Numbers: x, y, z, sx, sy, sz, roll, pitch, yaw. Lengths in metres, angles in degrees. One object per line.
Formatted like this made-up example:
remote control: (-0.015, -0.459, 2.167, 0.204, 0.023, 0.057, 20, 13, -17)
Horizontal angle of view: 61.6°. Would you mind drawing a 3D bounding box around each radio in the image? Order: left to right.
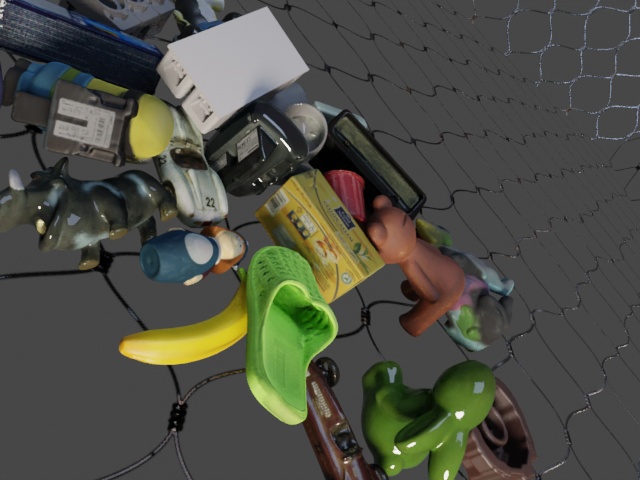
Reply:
radio: (0.082, -0.117, 0.968, 0.229, 0.073, 0.131, 46, 35, -4)

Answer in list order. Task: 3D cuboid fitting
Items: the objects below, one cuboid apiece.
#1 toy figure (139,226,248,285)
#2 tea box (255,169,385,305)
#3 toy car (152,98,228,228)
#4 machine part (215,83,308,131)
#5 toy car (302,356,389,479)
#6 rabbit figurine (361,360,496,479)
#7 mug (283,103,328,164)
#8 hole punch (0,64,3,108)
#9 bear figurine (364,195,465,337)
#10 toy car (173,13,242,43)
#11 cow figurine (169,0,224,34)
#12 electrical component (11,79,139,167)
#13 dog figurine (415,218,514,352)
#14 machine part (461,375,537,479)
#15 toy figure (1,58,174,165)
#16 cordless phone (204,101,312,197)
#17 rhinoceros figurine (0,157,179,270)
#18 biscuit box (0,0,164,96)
toy figure: (-0.135, 0.016, 0.632, 0.154, 0.058, 0.064, -11, 106, -53)
tea box: (-0.002, -0.002, 0.754, 0.169, 0.098, 0.068, 56, 36, 5)
toy car: (-0.179, -0.104, 0.691, 0.073, 0.056, 0.202, 0, 59, -47)
machine part: (-0.090, -0.207, 0.864, 0.079, 0.079, 0.243, 51, 34, 1)
toy car: (0.014, 0.218, 0.612, 0.089, 0.053, 0.202, -4, 62, -45)
rabbit figurine: (0.129, 0.203, 0.644, 0.121, 0.170, 0.159, 44, 35, -7)
mug: (-0.037, -0.151, 0.855, 0.081, 0.109, 0.107, 34, -4, 2)
hole punch: (-0.360, -0.194, 0.535, 0.092, 0.116, 0.142, 7, 53, -54)
bear figurine: (0.123, 0.037, 0.822, 0.195, 0.132, 0.120, 35, 35, -18)
toy car: (-0.156, -0.272, 0.826, 0.161, 0.103, 0.109, -32, 93, -38)
cow figurine: (-0.215, -0.392, 0.909, 0.098, 0.068, 0.167, -5, 61, -43)
electrical component: (-0.250, -0.123, 0.541, 0.119, 0.074, 0.048, 17, 6, -15)
dog figurine: (0.220, 0.064, 0.932, 0.219, 0.108, 0.191, 39, 39, -8)
machine part: (0.248, 0.279, 0.804, 0.179, 0.056, 0.179, 29, 39, -27)
toy figure: (-0.257, -0.145, 0.603, 0.180, 0.089, 0.082, 23, 75, -15)
cordless phone: (-0.056, -0.111, 0.754, 0.184, 0.147, 0.089, 5, 64, -47)
rhinoceros figurine: (-0.238, -0.035, 0.550, 0.190, 0.073, 0.112, -18, 74, -53)
biscuit box: (-0.298, -0.243, 0.672, 0.202, 0.062, 0.059, 12, 29, -41)
